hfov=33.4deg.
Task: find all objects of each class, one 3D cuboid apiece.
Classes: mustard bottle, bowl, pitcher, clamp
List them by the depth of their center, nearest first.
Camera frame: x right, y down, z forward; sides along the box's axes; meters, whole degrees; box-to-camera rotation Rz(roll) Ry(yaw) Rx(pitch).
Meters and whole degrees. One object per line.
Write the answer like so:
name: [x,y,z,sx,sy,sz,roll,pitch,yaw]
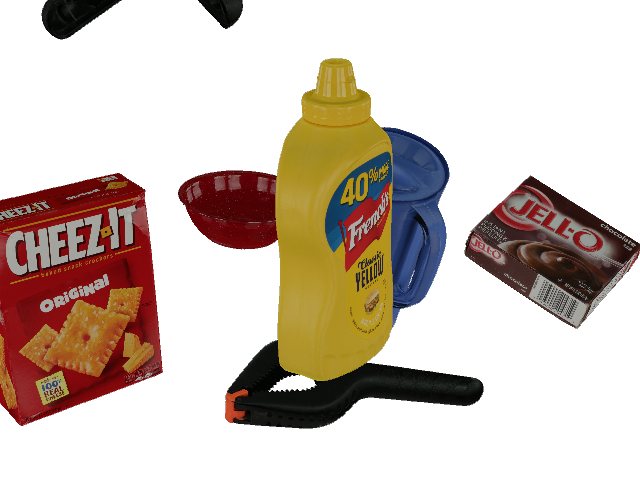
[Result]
mustard bottle: [0.010,-0.016,0.657,0.058,0.192,0.096,15,28,32]
clamp: [-0.091,-0.179,0.673,0.120,0.171,0.039,8,-42,11]
clamp: [0.021,0.112,0.894,0.209,0.036,0.165,-22,44,-32]
pitcher: [0.061,0.008,1.210,0.145,0.243,0.149,14,40,3]
bowl: [-0.096,-0.033,1.319,0.162,0.055,0.162,4,25,-2]

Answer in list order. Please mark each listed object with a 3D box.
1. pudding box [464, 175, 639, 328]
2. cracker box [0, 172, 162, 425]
pudding box: [0.188,0.008,0.867,0.114,0.039,0.089,37,54,19]
cracker box: [-0.249,0.057,1.068,0.163,0.214,0.072,-17,28,-32]
